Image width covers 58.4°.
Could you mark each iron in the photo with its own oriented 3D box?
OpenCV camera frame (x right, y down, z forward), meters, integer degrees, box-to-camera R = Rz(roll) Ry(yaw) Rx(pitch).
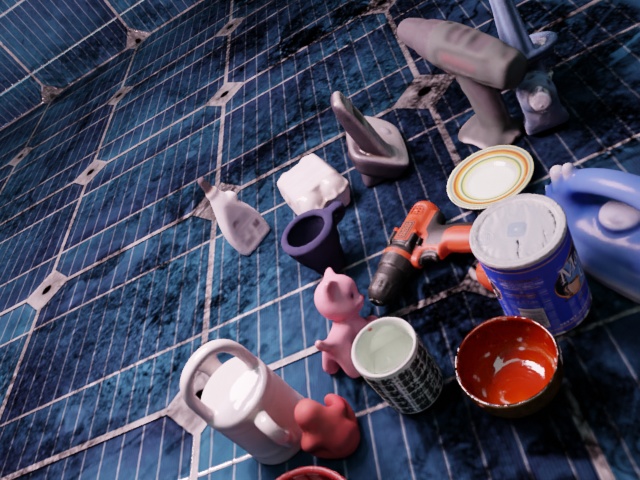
[{"bbox_3d":[0.334,-0.030,0.644,0.119,0.142,0.257,-44,38,-9],"label":"iron"}]

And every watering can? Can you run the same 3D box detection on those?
[{"bbox_3d":[-0.105,0.194,0.717,0.172,0.195,0.101,0,51,38],"label":"watering can"}]

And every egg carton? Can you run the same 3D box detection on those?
[{"bbox_3d":[-0.013,-0.093,1.041,0.107,0.070,0.150,-40,38,-3],"label":"egg carton"}]

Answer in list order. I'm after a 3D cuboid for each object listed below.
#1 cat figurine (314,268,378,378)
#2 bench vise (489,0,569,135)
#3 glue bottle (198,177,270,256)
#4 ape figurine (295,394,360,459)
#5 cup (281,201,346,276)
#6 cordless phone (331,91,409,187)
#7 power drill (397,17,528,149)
[{"bbox_3d":[0.023,0.103,0.772,0.067,0.118,0.128,-6,48,34],"label":"cat figurine"},{"bbox_3d":[0.311,-0.284,0.858,0.121,0.220,0.207,-33,38,6],"label":"bench vise"},{"bbox_3d":[-0.163,-0.051,1.031,0.037,0.174,0.078,20,65,47],"label":"glue bottle"},{"bbox_3d":[0.002,0.220,0.690,0.078,0.092,0.076,-45,38,-9],"label":"ape figurine"},{"bbox_3d":[0.008,0.003,0.904,0.118,0.095,0.091,-45,38,-9],"label":"cup"},{"bbox_3d":[0.074,-0.198,0.985,0.094,0.186,0.147,-26,39,14],"label":"cordless phone"},{"bbox_3d":[0.230,-0.245,0.890,0.076,0.209,0.228,-45,38,-9],"label":"power drill"}]
